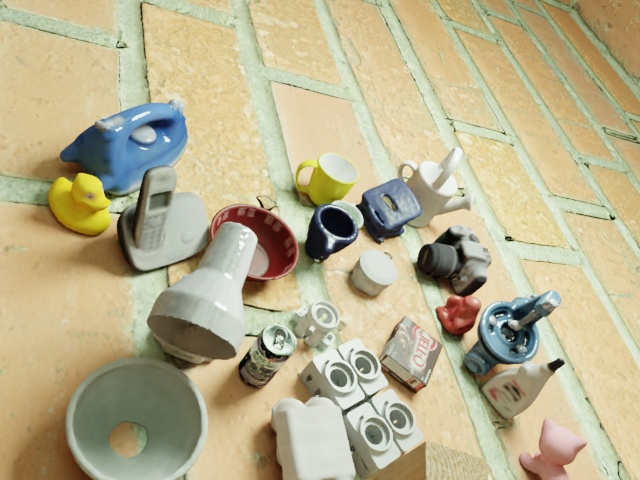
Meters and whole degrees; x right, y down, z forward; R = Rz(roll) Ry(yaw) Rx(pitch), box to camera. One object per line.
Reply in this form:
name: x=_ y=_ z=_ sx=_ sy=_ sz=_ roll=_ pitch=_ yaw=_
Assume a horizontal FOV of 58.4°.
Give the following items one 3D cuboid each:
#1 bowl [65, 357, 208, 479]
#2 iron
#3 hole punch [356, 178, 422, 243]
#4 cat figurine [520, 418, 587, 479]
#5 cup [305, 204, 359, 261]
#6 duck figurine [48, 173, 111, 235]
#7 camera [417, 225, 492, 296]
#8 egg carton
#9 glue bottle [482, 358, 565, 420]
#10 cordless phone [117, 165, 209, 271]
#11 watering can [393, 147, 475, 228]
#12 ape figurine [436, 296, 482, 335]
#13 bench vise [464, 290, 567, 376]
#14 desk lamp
bowl: x=-0.228 y=0.235 z=0.709 sx=0.168 sy=0.074 sz=0.167 roll=18 pitch=46 yaw=-19
iron: x=-0.301 y=-0.184 z=0.979 sx=0.118 sy=0.141 sz=0.259 roll=42 pitch=43 yaw=7
hole punch: x=0.143 y=-0.064 z=1.199 sx=0.101 sy=0.091 sz=0.108 roll=-13 pitch=61 yaw=-39
cat figurine: x=0.401 y=0.372 z=0.963 sx=0.067 sy=0.117 sz=0.127 roll=10 pitch=49 yaw=-25
cup: x=0.010 y=0.004 z=1.050 sx=0.092 sy=0.095 sz=0.118 roll=27 pitch=43 yaw=-10
duck figurine: x=-0.364 y=-0.067 z=0.878 sx=0.104 sy=0.086 sz=0.078 roll=38 pitch=43 yaw=2
camera: x=0.276 y=0.029 z=1.195 sx=0.137 sy=0.100 sz=0.143 roll=12 pitch=48 yaw=-24
egg carton: x=-0.012 y=0.294 z=0.800 sx=0.107 sy=0.069 sz=0.150 roll=6 pitch=51 yaw=-29
glue bottle: x=0.364 y=0.249 z=1.006 sx=0.037 sy=0.173 sz=0.078 roll=-25 pitch=69 yaw=-44
cordless phone: x=-0.226 y=-0.046 z=0.875 sx=0.148 sy=0.185 sz=0.094 roll=-24 pitch=68 yaw=-43
watering can: x=0.255 y=-0.121 z=1.244 sx=0.173 sy=0.194 sz=0.101 roll=19 pitch=45 yaw=-17
ape figurine: x=0.276 y=0.139 z=1.105 sx=0.076 sy=0.092 sz=0.078 roll=36 pitch=43 yaw=0
bench vise: x=0.370 y=0.138 z=1.073 sx=0.121 sy=0.219 sz=0.208 roll=33 pitch=43 yaw=-3
desk lamp: x=-0.157 y=0.085 z=0.783 sx=0.118 sy=0.213 sz=0.203 roll=26 pitch=44 yaw=-11
